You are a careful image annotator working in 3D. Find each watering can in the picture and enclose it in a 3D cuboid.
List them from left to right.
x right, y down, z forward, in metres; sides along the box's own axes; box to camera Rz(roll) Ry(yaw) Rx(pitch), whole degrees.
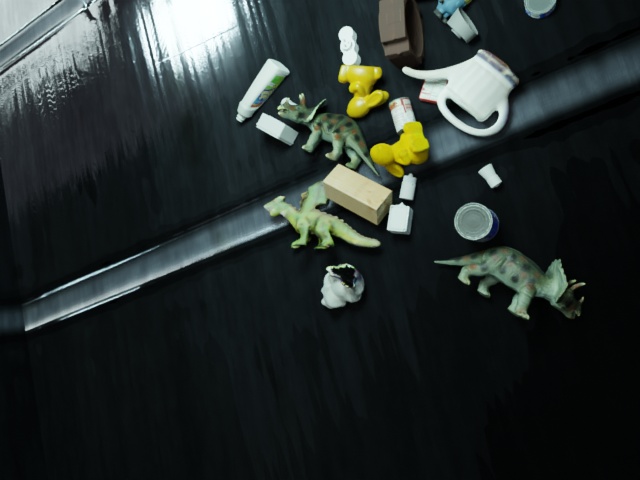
[{"bbox_3d":[0.431,-0.468,1.530,0.350,0.104,0.222,45,105,10],"label":"watering can"}]

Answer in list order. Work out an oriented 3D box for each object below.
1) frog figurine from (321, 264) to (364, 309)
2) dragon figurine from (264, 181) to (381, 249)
[{"bbox_3d":[0.072,0.160,1.672,0.138,0.125,0.155,25,133,17],"label":"frog figurine"},{"bbox_3d":[0.005,-0.087,1.720,0.410,0.121,0.245,0,77,17],"label":"dragon figurine"}]
